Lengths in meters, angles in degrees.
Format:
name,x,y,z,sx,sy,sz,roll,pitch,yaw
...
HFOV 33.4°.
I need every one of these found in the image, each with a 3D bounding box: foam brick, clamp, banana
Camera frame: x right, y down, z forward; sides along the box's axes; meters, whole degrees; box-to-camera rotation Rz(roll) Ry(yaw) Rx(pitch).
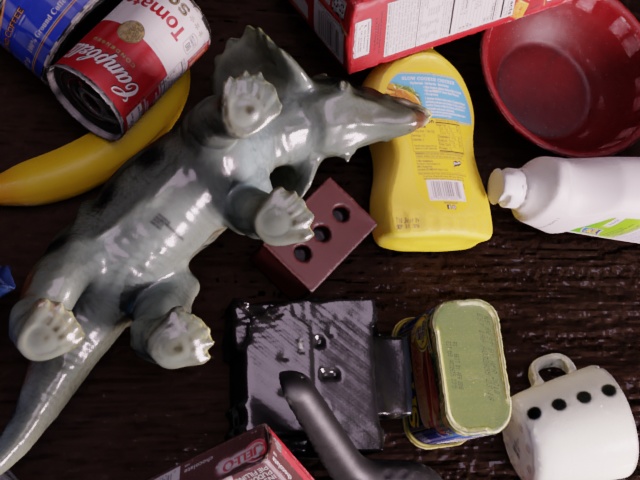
name,x,y,z,sx,sy,sz,roll,pitch,yaw
foam brick,-0.005,0.001,0.798,0.053,0.051,0.078,44,68,-1
clamp,0.022,0.169,0.726,0.209,0.165,0.036,18,33,-17
banana,-0.156,-0.082,0.791,0.070,0.037,0.197,33,66,15

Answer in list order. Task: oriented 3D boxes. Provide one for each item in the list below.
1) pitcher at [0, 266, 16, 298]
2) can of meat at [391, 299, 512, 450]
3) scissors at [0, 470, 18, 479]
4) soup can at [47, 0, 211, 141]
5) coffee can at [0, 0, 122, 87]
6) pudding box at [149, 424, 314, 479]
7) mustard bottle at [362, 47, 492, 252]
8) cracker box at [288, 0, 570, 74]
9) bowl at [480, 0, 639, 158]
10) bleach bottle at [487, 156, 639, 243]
name,x,y,z,sx,sy,sz,roll,pitch,yaw
pitcher,-0.296,0.107,0.658,0.144,0.149,0.243,20,73,-26
can of meat,0.096,0.098,0.782,0.057,0.084,0.102,-3,76,-16
scissors,-0.191,0.210,0.708,0.201,0.016,0.096,34,69,-4
soup can,-0.133,-0.129,0.756,0.068,0.069,0.102,40,66,-2
coffee can,-0.216,-0.195,0.768,0.140,0.103,0.102,41,68,-2
pudding box,-0.057,0.177,0.681,0.114,0.039,0.090,-27,120,16
mustard bottle,0.078,-0.089,0.842,0.096,0.058,0.191,1,75,-26
cracker box,0.075,-0.233,0.843,0.213,0.072,0.164,-21,54,-19
bowl,0.198,-0.135,0.891,0.162,0.055,0.162,4,74,-15
bleach bottle,0.256,-0.033,0.849,0.250,0.103,0.068,5,70,-18
